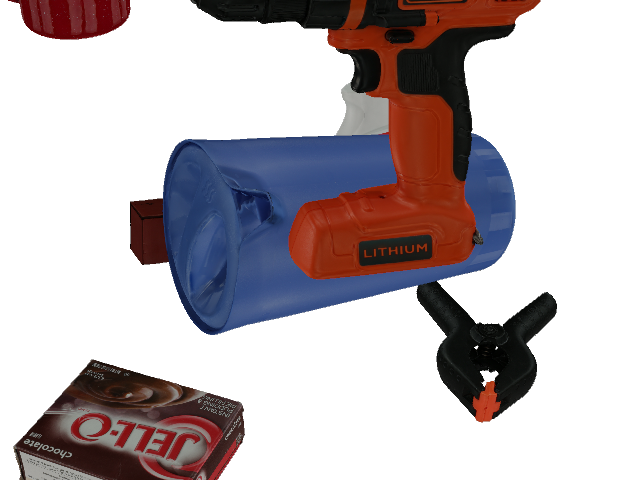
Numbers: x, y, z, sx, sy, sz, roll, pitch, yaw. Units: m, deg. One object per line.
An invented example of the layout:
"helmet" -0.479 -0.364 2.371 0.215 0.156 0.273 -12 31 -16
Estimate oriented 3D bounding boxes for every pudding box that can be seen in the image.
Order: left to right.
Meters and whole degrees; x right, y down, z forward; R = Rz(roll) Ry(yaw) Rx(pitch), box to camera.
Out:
"pudding box" -0.116 0.126 0.658 0.114 0.039 0.090 11 33 18

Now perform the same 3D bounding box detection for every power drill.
"power drill" 0.023 -0.072 0.560 0.184 0.188 0.057 -5 31 -13

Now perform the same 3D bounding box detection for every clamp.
"clamp" 0.146 0.084 0.873 0.120 0.039 0.171 -2 33 0

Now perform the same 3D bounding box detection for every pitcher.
"pitcher" 0.011 -0.014 0.782 0.242 0.145 0.149 -8 34 -27

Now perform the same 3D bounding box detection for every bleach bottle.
"bleach bottle" 0.048 -0.075 1.141 0.102 0.251 0.068 -2 25 -5

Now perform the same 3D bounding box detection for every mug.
"mug" -0.197 -0.201 0.790 0.117 0.081 0.093 1 36 1

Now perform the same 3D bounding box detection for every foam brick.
"foam brick" -0.150 -0.012 1.080 0.078 0.051 0.053 -7 22 -22
